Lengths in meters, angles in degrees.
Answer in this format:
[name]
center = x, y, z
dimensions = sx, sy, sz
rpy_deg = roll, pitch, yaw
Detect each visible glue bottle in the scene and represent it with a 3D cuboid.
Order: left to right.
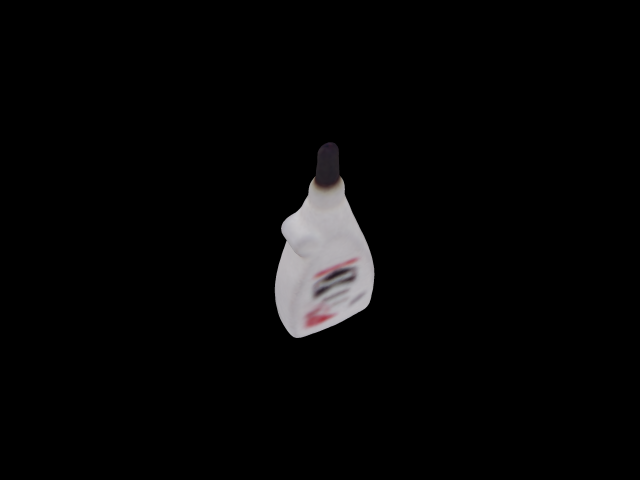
[glue bottle]
center = 0.004, 0.001, 0.400
dimensions = 0.078, 0.173, 0.037
rpy_deg = -25, 54, -20
